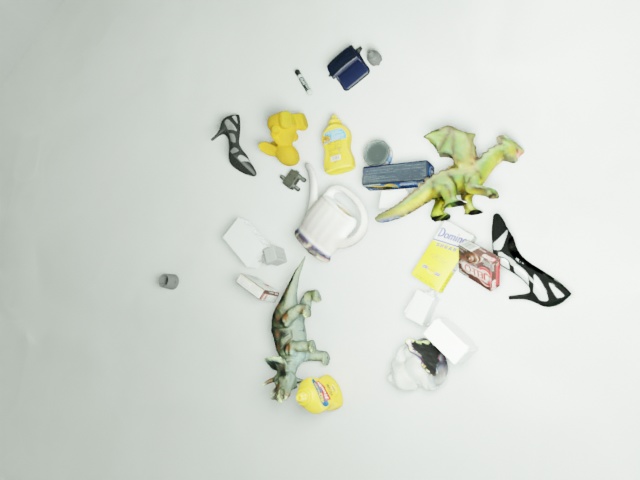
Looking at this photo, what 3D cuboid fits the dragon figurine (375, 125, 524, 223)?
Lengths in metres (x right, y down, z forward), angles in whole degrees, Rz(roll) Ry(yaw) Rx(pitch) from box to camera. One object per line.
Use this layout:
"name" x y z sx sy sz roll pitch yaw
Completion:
"dragon figurine" 0.337 -0.185 1.376 0.409 0.121 0.246 -8 72 12

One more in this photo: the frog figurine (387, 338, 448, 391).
"frog figurine" 0.251 0.335 1.331 0.139 0.124 0.156 39 134 22

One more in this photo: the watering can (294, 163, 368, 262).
"watering can" 0.005 -0.078 1.558 0.223 0.103 0.353 -52 50 8
